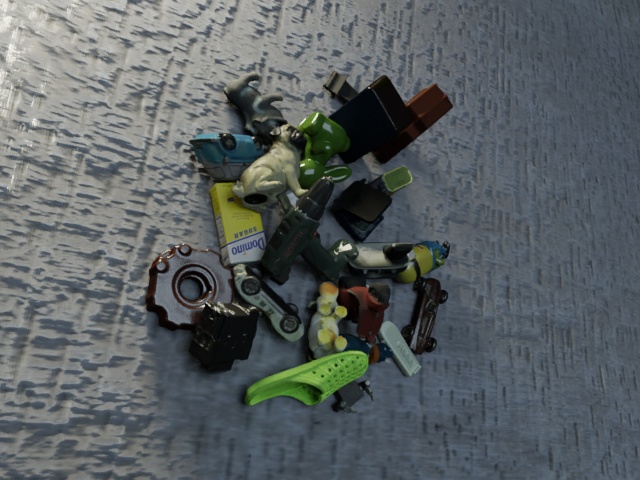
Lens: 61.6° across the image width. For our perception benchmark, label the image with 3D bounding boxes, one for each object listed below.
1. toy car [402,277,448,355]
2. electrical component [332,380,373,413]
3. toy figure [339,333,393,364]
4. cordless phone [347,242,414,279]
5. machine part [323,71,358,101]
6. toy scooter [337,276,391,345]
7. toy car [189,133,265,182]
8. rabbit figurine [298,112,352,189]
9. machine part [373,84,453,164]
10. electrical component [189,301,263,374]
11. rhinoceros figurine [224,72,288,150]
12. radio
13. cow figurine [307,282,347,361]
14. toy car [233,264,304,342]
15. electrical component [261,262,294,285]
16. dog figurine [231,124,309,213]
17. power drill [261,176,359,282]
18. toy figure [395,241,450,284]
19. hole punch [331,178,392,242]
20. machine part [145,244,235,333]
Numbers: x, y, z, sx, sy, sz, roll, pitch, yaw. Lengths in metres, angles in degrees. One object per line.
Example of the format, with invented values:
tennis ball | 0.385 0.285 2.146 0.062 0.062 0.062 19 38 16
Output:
toy car | 0.264 0.184 1.332 0.089 0.053 0.202 34 58 -21
electrical component | 0.068 0.329 1.165 0.102 0.045 0.078 -22 87 -34
toy figure | 0.096 0.245 1.206 0.154 0.058 0.064 19 70 -30
cordless phone | 0.135 0.034 1.209 0.147 0.184 0.088 0 80 -2
machine part | 0.076 -0.387 1.429 0.139 0.039 0.084 37 53 -13
toy scooter | 0.093 0.152 1.179 0.075 0.184 0.135 -1 95 -27
toy car | -0.199 -0.177 1.159 0.161 0.109 0.102 -5 100 -49
rabbit figurine | -0.009 -0.191 1.283 0.159 0.121 0.170 31 78 -27
machine part | 0.227 -0.299 1.388 0.087 0.201 0.201 51 56 -4
electrical component | -0.180 0.185 1.019 0.115 0.058 0.134 6 107 -51
rhinoceros figurine | -0.140 -0.295 1.244 0.190 0.073 0.112 49 54 -7
radio | 0.108 -0.281 1.295 0.073 0.230 0.131 -41 100 -31
cow figurine | 0.009 0.178 1.165 0.068 0.098 0.167 19 45 -18
toy car | -0.107 0.127 1.105 0.056 0.073 0.201 -41 107 8
electrical component | -0.095 0.068 1.173 0.063 0.021 0.094 36 58 -16
dog figurine | -0.109 -0.165 1.147 0.172 0.121 0.190 10 62 -39
power drill | -0.002 -0.003 1.141 0.232 0.086 0.207 -50 143 4
toy figure | 0.255 0.052 1.356 0.180 0.082 0.089 -14 79 -36
hole punch | 0.099 -0.071 1.313 0.116 0.092 0.142 33 57 17
machine part | -0.251 0.095 1.050 0.179 0.056 0.179 10 69 -29
